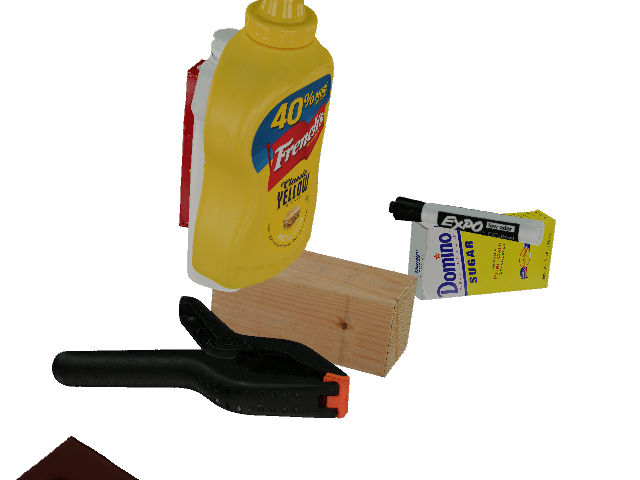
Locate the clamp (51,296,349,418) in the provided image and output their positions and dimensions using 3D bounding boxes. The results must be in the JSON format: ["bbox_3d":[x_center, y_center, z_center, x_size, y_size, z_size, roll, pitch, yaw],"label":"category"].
[{"bbox_3d":[-0.069,0.088,0.800,0.210,0.036,0.164,9,19,21],"label":"clamp"}]

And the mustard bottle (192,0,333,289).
[{"bbox_3d":[-0.032,-0.068,0.645,0.058,0.192,0.096,28,40,25],"label":"mustard bottle"}]

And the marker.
[{"bbox_3d":[0.110,-0.016,0.817,0.121,0.020,0.020,11,5,24],"label":"marker"}]

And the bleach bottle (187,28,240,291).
[{"bbox_3d":[-0.083,-0.078,0.993,0.068,0.251,0.102,15,36,15],"label":"bleach bottle"}]

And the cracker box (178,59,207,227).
[{"bbox_3d":[-0.093,-0.113,1.380,0.164,0.214,0.072,9,23,8],"label":"cracker box"}]

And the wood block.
[{"bbox_3d":[-0.009,0.071,1.178,0.206,0.091,0.090,14,22,17],"label":"wood block"}]

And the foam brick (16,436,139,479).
[{"bbox_3d":[-0.094,0.132,0.449,0.078,0.051,0.052,24,45,31],"label":"foam brick"}]

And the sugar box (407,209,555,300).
[{"bbox_3d":[0.194,0.017,1.288,0.176,0.093,0.048,-6,21,-22],"label":"sugar box"}]
